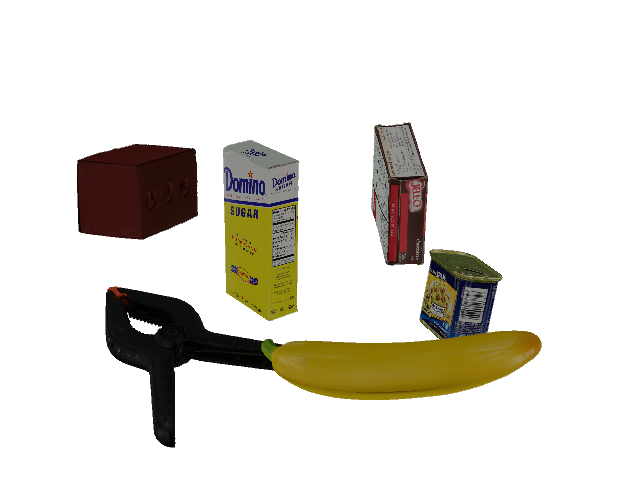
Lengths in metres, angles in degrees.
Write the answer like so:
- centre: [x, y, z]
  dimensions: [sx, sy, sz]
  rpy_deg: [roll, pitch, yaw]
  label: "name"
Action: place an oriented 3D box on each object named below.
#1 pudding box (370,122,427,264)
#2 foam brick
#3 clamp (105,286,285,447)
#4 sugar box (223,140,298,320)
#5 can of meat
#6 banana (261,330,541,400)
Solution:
- centre: [0.071, -0.044, 0.969]
  dimensions: [0.039, 0.090, 0.113]
  rpy_deg: [-3, 31, -5]
  label: "pudding box"
- centre: [-0.128, -0.036, 0.753]
  dimensions: [0.051, 0.053, 0.078]
  rpy_deg: [7, 17, 23]
  label: "foam brick"
- centre: [-0.128, 0.099, 1.008]
  dimensions: [0.164, 0.036, 0.210]
  rpy_deg: [-20, 40, -31]
  label: "clamp"
- centre: [-0.065, -0.011, 1.155]
  dimensions: [0.048, 0.176, 0.093]
  rpy_deg: [-18, 28, -33]
  label: "sugar box"
- centre: [0.154, 0.065, 1.191]
  dimensions: [0.057, 0.084, 0.102]
  rpy_deg: [5, 14, -18]
  label: "can of meat"
- centre: [0.051, 0.080, 0.723]
  dimensions: [0.198, 0.037, 0.069]
  rpy_deg: [0, 29, 8]
  label: "banana"
